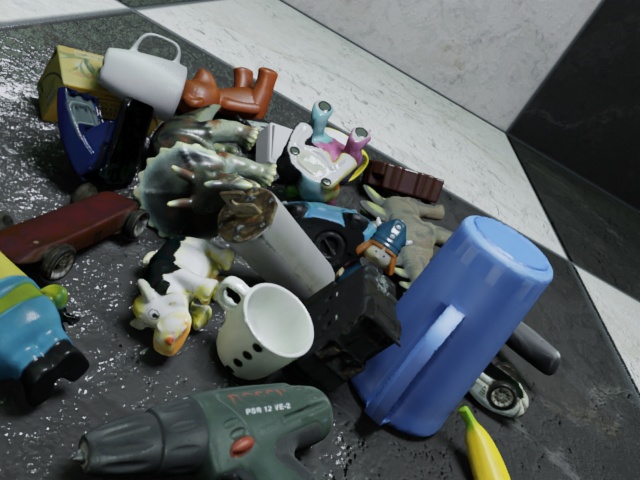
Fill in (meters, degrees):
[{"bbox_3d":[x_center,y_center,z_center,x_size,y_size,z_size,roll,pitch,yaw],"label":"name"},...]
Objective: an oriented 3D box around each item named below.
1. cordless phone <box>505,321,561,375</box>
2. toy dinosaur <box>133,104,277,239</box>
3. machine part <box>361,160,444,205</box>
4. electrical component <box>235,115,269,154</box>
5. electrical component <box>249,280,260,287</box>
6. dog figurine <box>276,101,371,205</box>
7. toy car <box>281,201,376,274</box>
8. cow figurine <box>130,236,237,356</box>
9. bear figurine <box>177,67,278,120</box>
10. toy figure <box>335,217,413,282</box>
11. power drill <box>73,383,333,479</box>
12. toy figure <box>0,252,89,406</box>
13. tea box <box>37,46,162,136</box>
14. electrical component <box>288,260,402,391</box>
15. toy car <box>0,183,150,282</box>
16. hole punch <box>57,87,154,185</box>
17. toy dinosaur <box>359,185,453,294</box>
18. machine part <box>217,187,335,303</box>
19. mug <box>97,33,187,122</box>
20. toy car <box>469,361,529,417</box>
[{"bbox_3d":[0.292,0.111,0.820,0.089,0.146,0.184,-17,39,-30],"label":"cordless phone"},{"bbox_3d":[-0.183,-0.120,0.789,0.192,0.131,0.405,11,28,-34],"label":"toy dinosaur"},{"bbox_3d":[0.170,-0.121,1.126,0.179,0.056,0.179,16,5,-2],"label":"machine part"},{"bbox_3d":[-0.111,-0.202,1.054,0.119,0.047,0.075,-4,45,-49],"label":"electrical component"},{"bbox_3d":[-0.066,0.086,0.656,0.063,0.021,0.094,22,28,-18],"label":"electrical component"},{"bbox_3d":[-0.006,-0.102,0.877,0.108,0.219,0.191,30,61,3],"label":"dog figurine"},{"bbox_3d":[-0.002,-0.002,0.798,0.162,0.109,0.103,14,8,-9],"label":"toy car"},{"bbox_3d":[-0.158,0.050,0.575,0.098,0.068,0.167,24,25,-2],"label":"cow figurine"},{"bbox_3d":[-0.195,-0.290,1.042,0.196,0.131,0.120,6,8,-45],"label":"bear figurine"},{"bbox_3d":[0.068,0.039,0.722,0.064,0.154,0.058,21,27,-21],"label":"toy figure"},{"bbox_3d":[-0.050,0.207,0.427,0.207,0.086,0.232,40,25,32],"label":"power drill"},{"bbox_3d":[-0.270,0.050,0.441,0.180,0.089,0.082,36,23,14],"label":"toy figure"},{"bbox_3d":[-0.318,-0.217,0.806,0.169,0.098,0.068,-2,68,-44],"label":"tea box"},{"bbox_3d":[0.023,0.099,0.603,0.058,0.134,0.115,46,21,-19],"label":"electrical component"},{"bbox_3d":[-0.268,-0.010,0.580,0.089,0.053,0.202,27,23,3],"label":"toy car"},{"bbox_3d":[-0.280,-0.132,0.685,0.092,0.115,0.142,15,6,-7],"label":"hole punch"},{"bbox_3d":[0.146,0.001,0.928,0.198,0.105,0.472,16,21,-11],"label":"toy dinosaur"},{"bbox_3d":[-0.048,0.014,0.649,0.243,0.079,0.079,51,6,-49],"label":"machine part"},{"bbox_3d":[-0.244,-0.231,0.740,0.107,0.109,0.081,15,14,-28],"label":"mug"},{"bbox_3d":[0.200,0.170,0.748,0.202,0.056,0.073,37,22,8],"label":"toy car"}]
